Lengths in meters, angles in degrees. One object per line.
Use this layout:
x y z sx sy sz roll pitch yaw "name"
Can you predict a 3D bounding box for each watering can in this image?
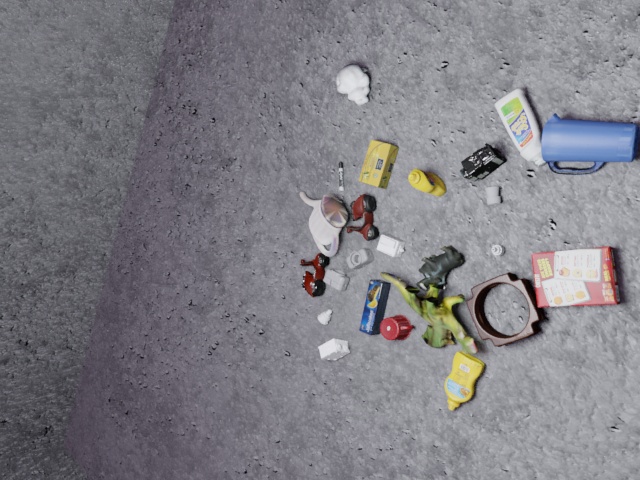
0.006 -0.105 2.088 0.219 0.104 0.354 -55 49 48 "watering can"

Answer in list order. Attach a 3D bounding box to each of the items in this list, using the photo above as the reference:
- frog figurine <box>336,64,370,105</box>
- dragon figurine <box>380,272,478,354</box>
0.133 -0.616 2.059 0.137 0.121 0.162 -10 66 18 "frog figurine"
0.365 0.264 1.743 0.413 0.123 0.238 23 126 48 "dragon figurine"
